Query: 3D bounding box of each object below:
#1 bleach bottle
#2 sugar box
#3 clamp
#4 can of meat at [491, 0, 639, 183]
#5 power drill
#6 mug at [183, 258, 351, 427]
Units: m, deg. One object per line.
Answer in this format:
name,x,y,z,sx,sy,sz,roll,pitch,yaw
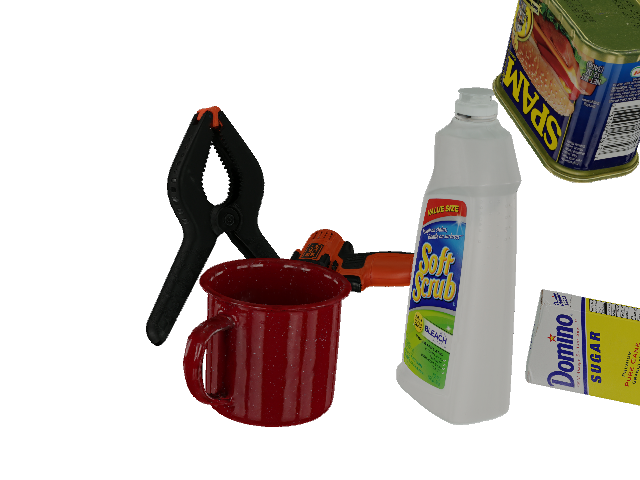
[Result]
bleach bottle,0.108,0.008,0.816,0.068,0.251,0.103,-8,21,-24
sugar box,0.300,0.113,1.066,0.176,0.093,0.048,9,22,8
clamp,-0.082,-0.014,0.966,0.164,0.210,0.036,-1,1,-34
can of meat,0.142,-0.097,0.587,0.057,0.084,0.102,-10,47,-15
power drill,0.050,0.047,1.142,0.188,0.057,0.184,5,31,15
mug,-0.037,0.066,0.655,0.093,0.081,0.117,16,21,35
